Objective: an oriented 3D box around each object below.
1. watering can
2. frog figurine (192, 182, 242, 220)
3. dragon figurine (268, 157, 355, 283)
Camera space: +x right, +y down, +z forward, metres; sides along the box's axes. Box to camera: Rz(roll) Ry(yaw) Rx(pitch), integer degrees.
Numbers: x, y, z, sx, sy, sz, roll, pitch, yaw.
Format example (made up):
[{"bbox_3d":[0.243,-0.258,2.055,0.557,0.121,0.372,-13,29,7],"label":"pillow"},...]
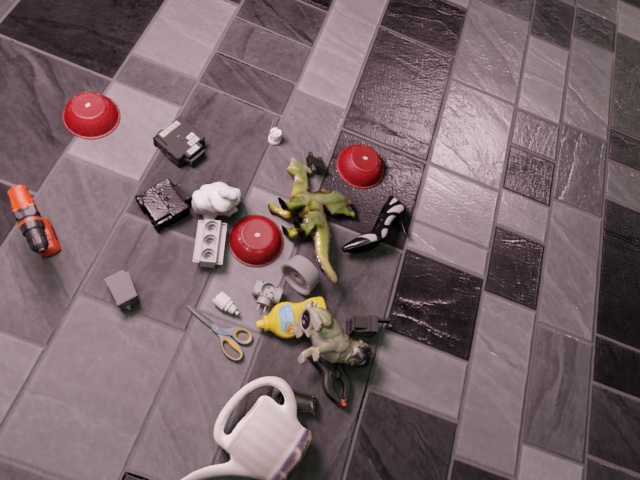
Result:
[{"bbox_3d":[-0.166,0.501,1.225,0.225,0.103,0.351,37,77,5],"label":"watering can"},{"bbox_3d":[-0.286,-0.119,1.428,0.137,0.156,0.125,-3,68,-14],"label":"frog figurine"},{"bbox_3d":[0.005,-0.076,1.502,0.245,0.119,0.415,-24,68,-31],"label":"dragon figurine"}]
